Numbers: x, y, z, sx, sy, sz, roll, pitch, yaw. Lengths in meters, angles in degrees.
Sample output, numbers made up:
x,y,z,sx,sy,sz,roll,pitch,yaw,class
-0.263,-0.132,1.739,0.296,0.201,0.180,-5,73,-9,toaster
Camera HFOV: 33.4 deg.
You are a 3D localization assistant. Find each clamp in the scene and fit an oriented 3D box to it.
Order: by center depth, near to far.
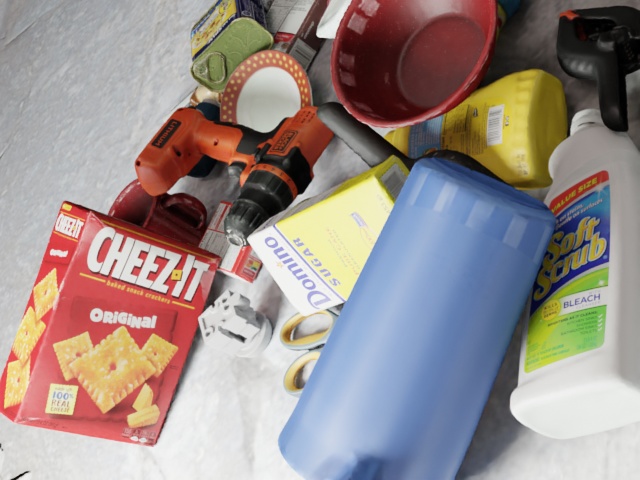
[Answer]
x,y,z,sx,sy,sz,roll,pitch,yaw,class
0.249,-0.152,0.842,0.120,0.039,0.171,-22,36,1,clamp
0.083,-0.024,0.912,0.210,0.036,0.164,17,121,36,clamp

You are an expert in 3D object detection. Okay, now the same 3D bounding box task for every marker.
x,y,z,sx,sy,sz,roll,pitch,yaw,class
-0.150,-0.184,1.339,0.121,0.020,0.020,-37,41,24,marker

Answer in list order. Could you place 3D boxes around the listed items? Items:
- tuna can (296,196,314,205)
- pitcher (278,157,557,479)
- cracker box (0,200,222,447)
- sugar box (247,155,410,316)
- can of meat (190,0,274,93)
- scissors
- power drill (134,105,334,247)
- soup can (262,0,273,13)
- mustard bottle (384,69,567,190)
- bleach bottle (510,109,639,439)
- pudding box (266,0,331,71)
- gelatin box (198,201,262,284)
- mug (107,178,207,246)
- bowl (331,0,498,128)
x,y,z,sx,sy,sz,roll,pitch,yaw,class
-0.007,0.001,1.032,0.086,0.033,0.086,-28,46,33,tuna can
0.074,0.067,0.778,0.149,0.144,0.243,36,106,50,pitcher
-0.209,0.089,1.065,0.072,0.163,0.214,17,87,50,cracker box
0.023,0.002,0.915,0.177,0.093,0.048,-26,13,45,sugar box
-0.105,-0.234,1.230,0.102,0.057,0.084,-40,37,24,can of meat
0.032,0.093,0.937,0.202,0.016,0.096,-8,60,46,scissors
-0.097,-0.072,1.102,0.188,0.057,0.184,11,50,31,power drill
-0.069,-0.315,1.301,0.069,0.068,0.102,0,65,49,soup can
0.120,-0.086,0.928,0.192,0.058,0.096,-5,78,47,mustard bottle
0.193,0.012,0.778,0.103,0.068,0.250,-26,44,40,bleach bottle
-0.035,-0.237,1.233,0.090,0.039,0.113,21,79,54,pudding box
-0.089,0.001,1.128,0.089,0.030,0.073,14,76,52,gelatin box
-0.175,-0.018,1.195,0.117,0.081,0.093,-30,44,32,mug
0.089,-0.162,0.904,0.162,0.055,0.162,-14,67,34,bowl
